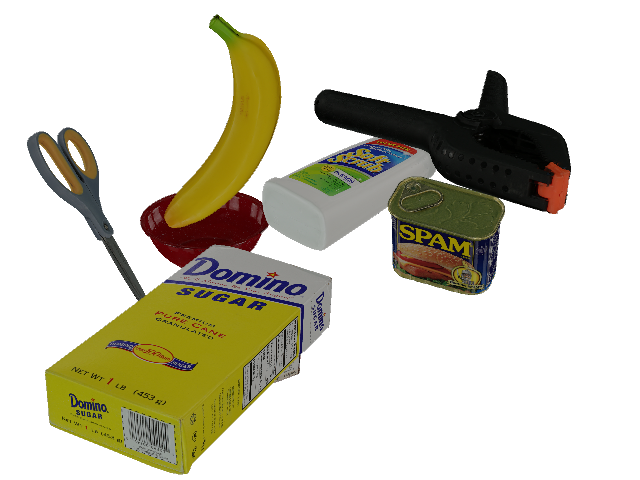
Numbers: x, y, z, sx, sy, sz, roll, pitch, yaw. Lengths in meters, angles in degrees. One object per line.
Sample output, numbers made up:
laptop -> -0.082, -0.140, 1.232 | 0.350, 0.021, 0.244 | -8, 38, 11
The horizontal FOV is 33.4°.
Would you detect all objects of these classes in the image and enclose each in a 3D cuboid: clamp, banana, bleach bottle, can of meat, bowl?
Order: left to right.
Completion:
bowl -> -0.143, -0.006, 1.333 | 0.162, 0.055, 0.162 | 1, 29, -1
banana -> -0.073, -0.086, 0.849 | 0.069, 0.198, 0.037 | 15, 34, -6
bleach bottle -> 0.054, -0.079, 1.250 | 0.103, 0.068, 0.250 | 28, 45, 34
can of meat -> 0.114, -0.002, 0.981 | 0.102, 0.084, 0.057 | 16, 50, 19
clamp -> 0.098, -0.073, 0.753 | 0.164, 0.036, 0.210 | -8, 29, -17

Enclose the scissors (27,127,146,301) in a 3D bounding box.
scissors -> -0.208, -0.027, 1.020 | 0.016, 0.201, 0.096 | -24, 26, 20

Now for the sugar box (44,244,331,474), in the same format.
sugar box -> -0.072, 0.063, 0.644 | 0.093, 0.048, 0.176 | 16, 33, 22

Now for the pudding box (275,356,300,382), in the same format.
pudding box -> -0.089, 0.113, 1.045 | 0.113, 0.039, 0.090 | -18, 32, -35
